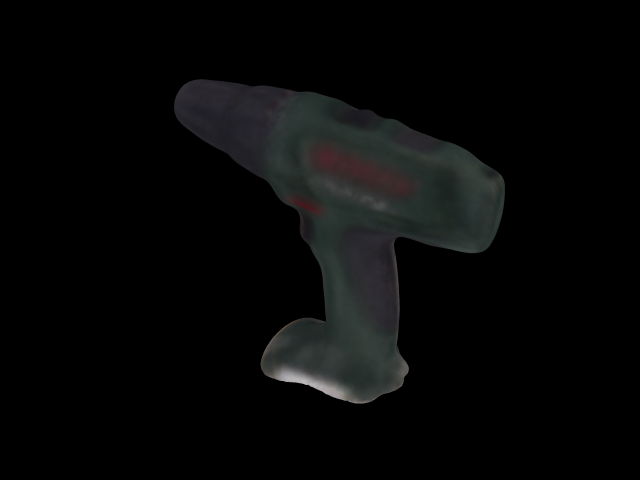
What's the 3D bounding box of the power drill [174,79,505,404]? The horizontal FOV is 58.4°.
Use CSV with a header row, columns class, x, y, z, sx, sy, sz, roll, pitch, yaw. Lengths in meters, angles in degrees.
class,x,y,z,sx,sy,sz,roll,pitch,yaw
power drill,0.004,0.001,0.400,0.229,0.208,0.076,10,28,20
